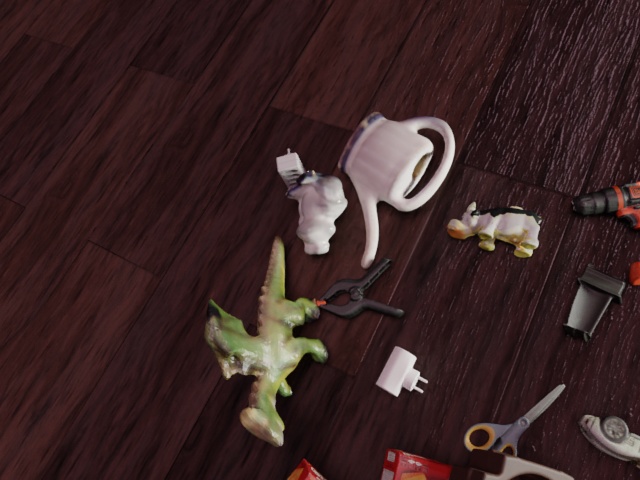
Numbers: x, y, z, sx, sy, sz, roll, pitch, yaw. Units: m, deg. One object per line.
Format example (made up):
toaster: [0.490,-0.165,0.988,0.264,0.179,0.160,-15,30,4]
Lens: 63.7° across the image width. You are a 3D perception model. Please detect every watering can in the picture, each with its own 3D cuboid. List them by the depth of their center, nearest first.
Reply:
watering can: [0.128,-0.129,1.087,0.227,0.103,0.348,36,88,28]

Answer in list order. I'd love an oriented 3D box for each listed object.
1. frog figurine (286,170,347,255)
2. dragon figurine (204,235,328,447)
frog figurine: [0.003,-0.054,1.079,0.135,0.123,0.161,-30,76,38]
dragon figurine: [-0.109,0.155,0.931,0.121,0.241,0.418,-28,62,24]
